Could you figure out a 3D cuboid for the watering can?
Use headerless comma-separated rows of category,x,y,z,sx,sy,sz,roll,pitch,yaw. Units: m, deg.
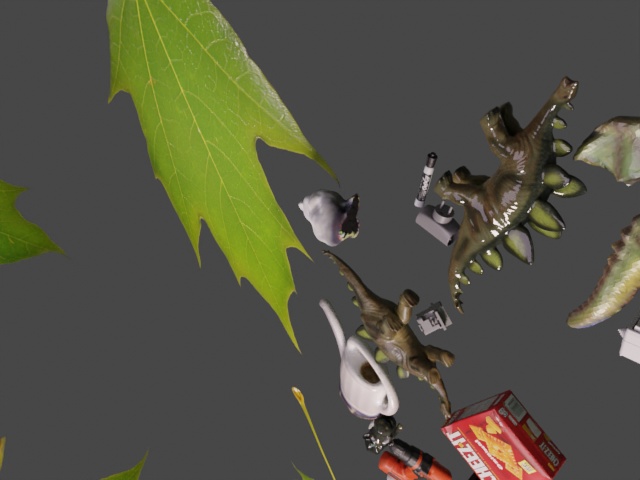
watering can,0.094,0.328,1.368,0.354,0.105,0.219,50,147,39

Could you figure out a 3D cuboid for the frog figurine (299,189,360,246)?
frog figurine,0.004,-0.059,1.182,0.160,0.125,0.134,17,148,31

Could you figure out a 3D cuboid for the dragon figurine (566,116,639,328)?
dragon figurine,0.425,-0.045,0.650,0.403,0.123,0.245,-40,74,46
